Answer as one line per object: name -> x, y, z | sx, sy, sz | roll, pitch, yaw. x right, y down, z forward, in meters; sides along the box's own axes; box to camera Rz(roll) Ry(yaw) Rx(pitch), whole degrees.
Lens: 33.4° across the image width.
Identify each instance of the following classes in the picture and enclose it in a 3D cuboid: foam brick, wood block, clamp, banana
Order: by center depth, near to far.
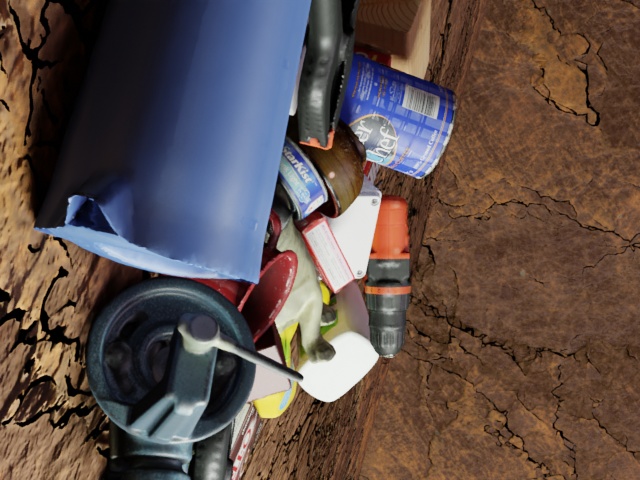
clamp -> -0.091, 0.197, 0.881 | 0.120, 0.039, 0.171 | 123, -22, -77
clamp -> 0.007, -0.170, 0.894 | 0.164, 0.036, 0.210 | -52, 155, -62
foam brick -> -0.060, 0.096, 0.927 | 0.078, 0.053, 0.051 | -106, 179, -59
banana -> -0.024, 0.071, 1.191 | 0.197, 0.037, 0.070 | -43, 138, -69
wood block -> 0.079, -0.243, 1.287 | 0.206, 0.091, 0.090 | 76, 31, -70

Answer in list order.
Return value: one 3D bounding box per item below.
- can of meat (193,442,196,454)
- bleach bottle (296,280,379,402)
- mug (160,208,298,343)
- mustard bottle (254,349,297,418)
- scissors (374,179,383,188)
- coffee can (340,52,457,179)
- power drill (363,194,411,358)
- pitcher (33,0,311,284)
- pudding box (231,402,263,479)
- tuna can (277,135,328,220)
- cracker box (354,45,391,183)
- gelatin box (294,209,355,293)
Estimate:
can of meat -> -0.122, 0.151, 0.936 | 0.102, 0.057, 0.084 | 93, 15, -50
bleach bottle -> 0.008, 0.091, 1.349 | 0.103, 0.068, 0.251 | -44, -156, 14
mug -> -0.072, 0.020, 0.870 | 0.093, 0.081, 0.117 | -17, 133, -64
mustard bottle -> -0.060, 0.156, 1.252 | 0.191, 0.058, 0.096 | 82, 13, -66
scissors -> -0.005, 0.008, 1.225 | 0.202, 0.016, 0.096 | -52, 163, 20
coffee can -> 0.058, -0.134, 1.123 | 0.103, 0.140, 0.103 | -162, -90, -75
power drill -> 0.079, 0.036, 1.270 | 0.187, 0.057, 0.184 | -87, 179, -86
pitcher -> -0.071, -0.099, 0.639 | 0.149, 0.144, 0.243 | 3, -102, 65
pudding box -> -0.105, 0.240, 1.200 | 0.090, 0.039, 0.113 | 81, 27, -66
tuna can -> -0.032, -0.060, 0.994 | 0.033, 0.086, 0.086 | -38, 160, -12
cracker box -> 0.028, -0.104, 1.284 | 0.214, 0.072, 0.164 | 88, 21, -61
gelatin box -> -0.007, 0.001, 1.080 | 0.030, 0.073, 0.089 | -35, 127, -9
